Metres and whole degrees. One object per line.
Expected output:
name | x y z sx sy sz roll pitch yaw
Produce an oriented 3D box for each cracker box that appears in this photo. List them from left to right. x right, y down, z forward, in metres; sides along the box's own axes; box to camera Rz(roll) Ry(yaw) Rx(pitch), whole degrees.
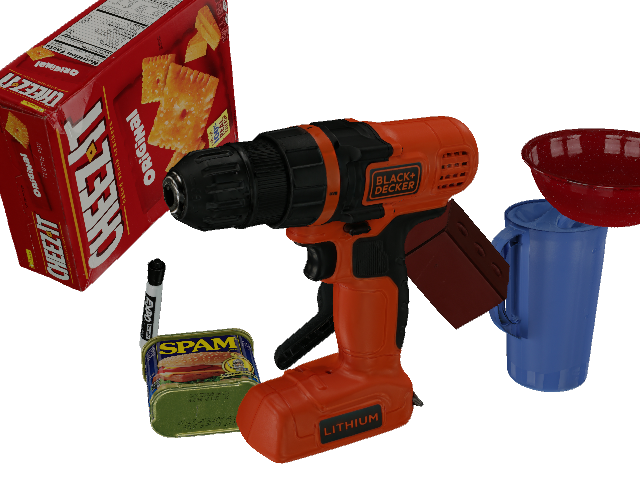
cracker box | -0.148 -0.091 0.810 0.072 0.164 0.213 20 46 22

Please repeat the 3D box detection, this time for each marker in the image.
marker | -0.180 0.069 1.145 0.020 0.121 0.020 8 36 -6

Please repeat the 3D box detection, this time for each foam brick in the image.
foam brick | 0.105 0.019 0.835 0.051 0.078 0.053 -34 17 27

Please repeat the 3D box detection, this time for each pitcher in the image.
pitcher | 0.298 0.075 1.413 0.149 0.243 0.145 4 21 12

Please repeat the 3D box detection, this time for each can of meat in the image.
can of meat | -0.103 0.124 0.929 0.102 0.057 0.084 -4 27 -10

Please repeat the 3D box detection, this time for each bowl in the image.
bowl | 0.268 -0.055 0.999 0.162 0.055 0.162 -1 25 0

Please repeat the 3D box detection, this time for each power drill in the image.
power drill | -0.002 0.026 0.580 0.184 0.188 0.057 -10 30 -30

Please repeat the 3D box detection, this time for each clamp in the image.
clamp | 0.038 0.079 1.103 0.120 0.171 0.039 16 -39 18
